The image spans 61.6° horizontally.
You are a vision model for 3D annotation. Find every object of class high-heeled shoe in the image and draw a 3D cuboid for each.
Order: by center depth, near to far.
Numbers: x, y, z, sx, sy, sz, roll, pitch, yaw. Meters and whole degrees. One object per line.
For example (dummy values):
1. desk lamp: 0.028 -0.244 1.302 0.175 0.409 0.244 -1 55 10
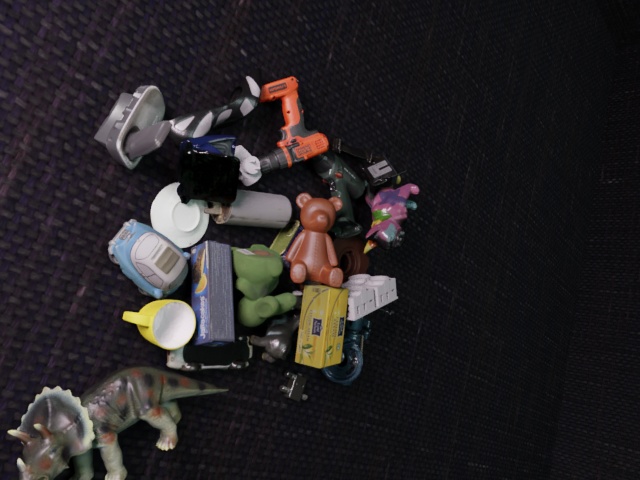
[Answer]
1. high-heeled shoe: -0.213 -0.276 1.082 0.145 0.086 0.248 32 67 -33

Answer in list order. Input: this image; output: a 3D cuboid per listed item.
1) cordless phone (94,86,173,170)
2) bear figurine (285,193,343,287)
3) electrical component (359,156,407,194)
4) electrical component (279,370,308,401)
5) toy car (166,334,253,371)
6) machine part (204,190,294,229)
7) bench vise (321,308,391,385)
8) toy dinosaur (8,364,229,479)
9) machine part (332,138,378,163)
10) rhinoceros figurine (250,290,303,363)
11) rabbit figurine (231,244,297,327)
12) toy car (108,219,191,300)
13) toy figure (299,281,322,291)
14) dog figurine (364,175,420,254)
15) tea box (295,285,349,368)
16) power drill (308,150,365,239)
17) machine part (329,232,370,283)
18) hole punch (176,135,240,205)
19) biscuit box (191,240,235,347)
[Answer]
1. cordless phone: -0.293 -0.204 0.922 0.088 0.184 0.146 38 65 -35
2. bear figurine: -0.004 -0.004 1.177 0.120 0.132 0.195 11 93 -13
3. electrical component: 0.169 -0.174 1.385 0.119 0.075 0.047 -22 152 -9
4. electrical component: -0.058 0.352 1.293 0.094 0.021 0.063 37 65 -40
5. toy car: -0.221 0.229 1.100 0.201 0.056 0.073 12 76 -47
6. machine part: -0.146 -0.067 1.154 0.243 0.079 0.079 2 89 -45
7. bench vise: 0.057 0.261 1.326 0.240 0.129 0.223 3 109 -64
8. toy dinosaur: -0.344 0.293 0.939 0.405 0.131 0.192 -31 113 -48
9. machine part: 0.091 -0.228 1.403 0.139 0.084 0.039 13 104 -37
10. rhinoceros figurine: -0.079 0.186 1.201 0.073 0.112 0.190 58 33 -24
11. rabbit figurine: -0.127 0.109 1.145 0.121 0.159 0.170 -11 115 -55
12. toy car: -0.298 0.036 0.983 0.161 0.103 0.109 54 54 -34
13. toy figure: -0.016 0.123 1.307 0.064 0.058 0.154 -41 114 -43
14. dog figurine: 0.159 -0.069 1.408 0.219 0.192 0.108 -49 162 -28
15. tea box: 0.006 0.185 1.170 0.098 0.068 0.169 6 89 -60
16. power drill: 0.032 -0.116 1.310 0.232 0.086 0.207 26 45 -49
17. machine part: 0.058 0.059 1.382 0.179 0.056 0.179 -1 92 -47
18. hole punch: -0.214 -0.141 1.034 0.116 0.142 0.092 6 42 -12
19. biscuit box: -0.214 0.107 1.061 0.062 0.059 0.202 15 63 -45
